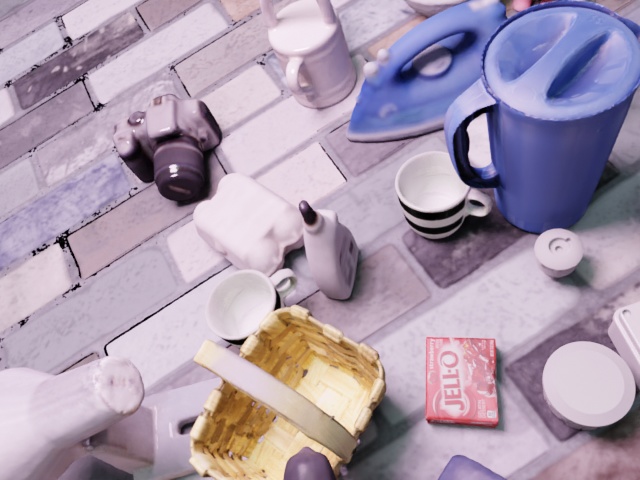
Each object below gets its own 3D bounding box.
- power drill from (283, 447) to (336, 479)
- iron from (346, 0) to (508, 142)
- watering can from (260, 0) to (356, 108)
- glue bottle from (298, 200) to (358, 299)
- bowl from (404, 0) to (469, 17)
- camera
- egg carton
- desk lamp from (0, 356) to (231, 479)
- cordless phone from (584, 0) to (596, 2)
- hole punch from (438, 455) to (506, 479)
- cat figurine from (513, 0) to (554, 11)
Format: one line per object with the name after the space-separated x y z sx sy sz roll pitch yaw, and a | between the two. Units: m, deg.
0.016 0.298 0.458 0.075 0.209 0.229 -10 61 11 | power drill
0.137 -0.225 0.734 0.258 0.142 0.118 -26 59 2 | iron
-0.020 -0.286 0.780 0.101 0.194 0.172 -15 60 9 | watering can
0.006 0.002 0.635 0.037 0.173 0.078 4 65 19 | glue bottle
0.189 -0.382 0.839 0.167 0.075 0.167 -7 62 13 | bowl
-0.220 -0.126 0.810 0.143 0.101 0.136 -15 60 8 | camera
-0.090 -0.019 0.735 0.150 0.069 0.107 33 76 28 | egg carton
-0.220 0.184 0.583 0.203 0.214 0.118 -18 60 7 | desk lamp
0.311 -0.230 0.660 0.094 0.185 0.148 23 72 25 | cordless phone
0.134 0.259 0.512 0.100 0.091 0.109 25 72 26 | hole punch
0.303 -0.377 0.778 0.067 0.118 0.128 15 68 23 | cat figurine
